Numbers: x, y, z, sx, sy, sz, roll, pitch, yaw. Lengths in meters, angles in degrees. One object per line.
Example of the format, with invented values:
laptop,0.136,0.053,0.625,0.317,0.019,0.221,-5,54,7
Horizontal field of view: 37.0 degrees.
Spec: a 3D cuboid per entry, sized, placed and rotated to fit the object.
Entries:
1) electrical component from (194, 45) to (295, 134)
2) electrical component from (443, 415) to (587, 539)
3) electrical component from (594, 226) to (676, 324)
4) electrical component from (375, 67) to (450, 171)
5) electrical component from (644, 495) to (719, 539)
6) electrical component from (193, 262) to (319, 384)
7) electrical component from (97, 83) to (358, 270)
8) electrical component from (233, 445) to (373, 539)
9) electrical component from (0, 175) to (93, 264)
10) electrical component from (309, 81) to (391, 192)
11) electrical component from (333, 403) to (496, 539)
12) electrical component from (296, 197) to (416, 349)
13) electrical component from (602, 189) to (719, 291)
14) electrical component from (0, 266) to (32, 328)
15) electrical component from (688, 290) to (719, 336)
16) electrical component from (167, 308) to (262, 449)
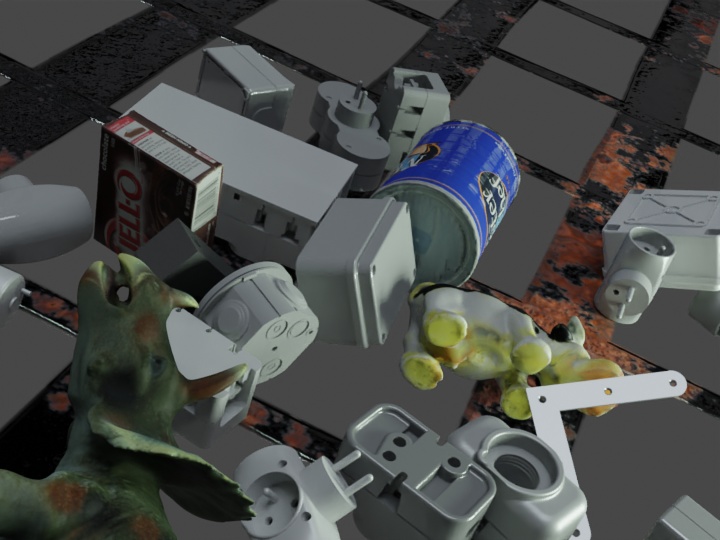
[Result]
electrical component,-0.113,-0.170,1.021,0.061,0.061,0.096,-15,48,-39
electrical component,0.096,0.144,0.703,0.054,0.059,0.095,-22,52,-43
electrical component,0.233,0.013,0.926,0.043,0.077,0.079,25,36,8
electrical component,0.050,-0.142,1.036,0.056,0.089,0.050,4,38,-20
electrical component,0.210,0.197,0.697,0.066,0.047,0.077,39,40,26
electrical component,-0.073,0.037,0.749,0.080,0.080,0.051,-16,53,-39
electrical component,-0.110,-0.076,0.898,0.186,0.060,0.105,23,36,5
electrical component,-0.029,0.138,0.645,0.079,0.044,0.077,-34,48,3
electrical component,-0.253,-0.045,0.804,0.077,0.043,0.079,-16,48,-39
electrical component,-0.006,-0.143,1.024,0.052,0.073,0.138,4,38,-20
electrical component,0.030,0.139,0.679,0.095,0.059,0.054,35,38,20
electrical component,0.000,0.000,0.822,0.057,0.078,0.113,3,31,18
electrical component,0.290,-0.031,0.994,0.109,0.056,0.109,4,27,28
electrical component,-0.265,0.010,0.729,0.078,0.040,0.040,23,36,5
electrical component,0.331,0.044,0.963,0.040,0.040,0.078,-17,49,-40
electrical component,-0.118,0.069,0.705,0.089,0.055,0.050,32,37,17
